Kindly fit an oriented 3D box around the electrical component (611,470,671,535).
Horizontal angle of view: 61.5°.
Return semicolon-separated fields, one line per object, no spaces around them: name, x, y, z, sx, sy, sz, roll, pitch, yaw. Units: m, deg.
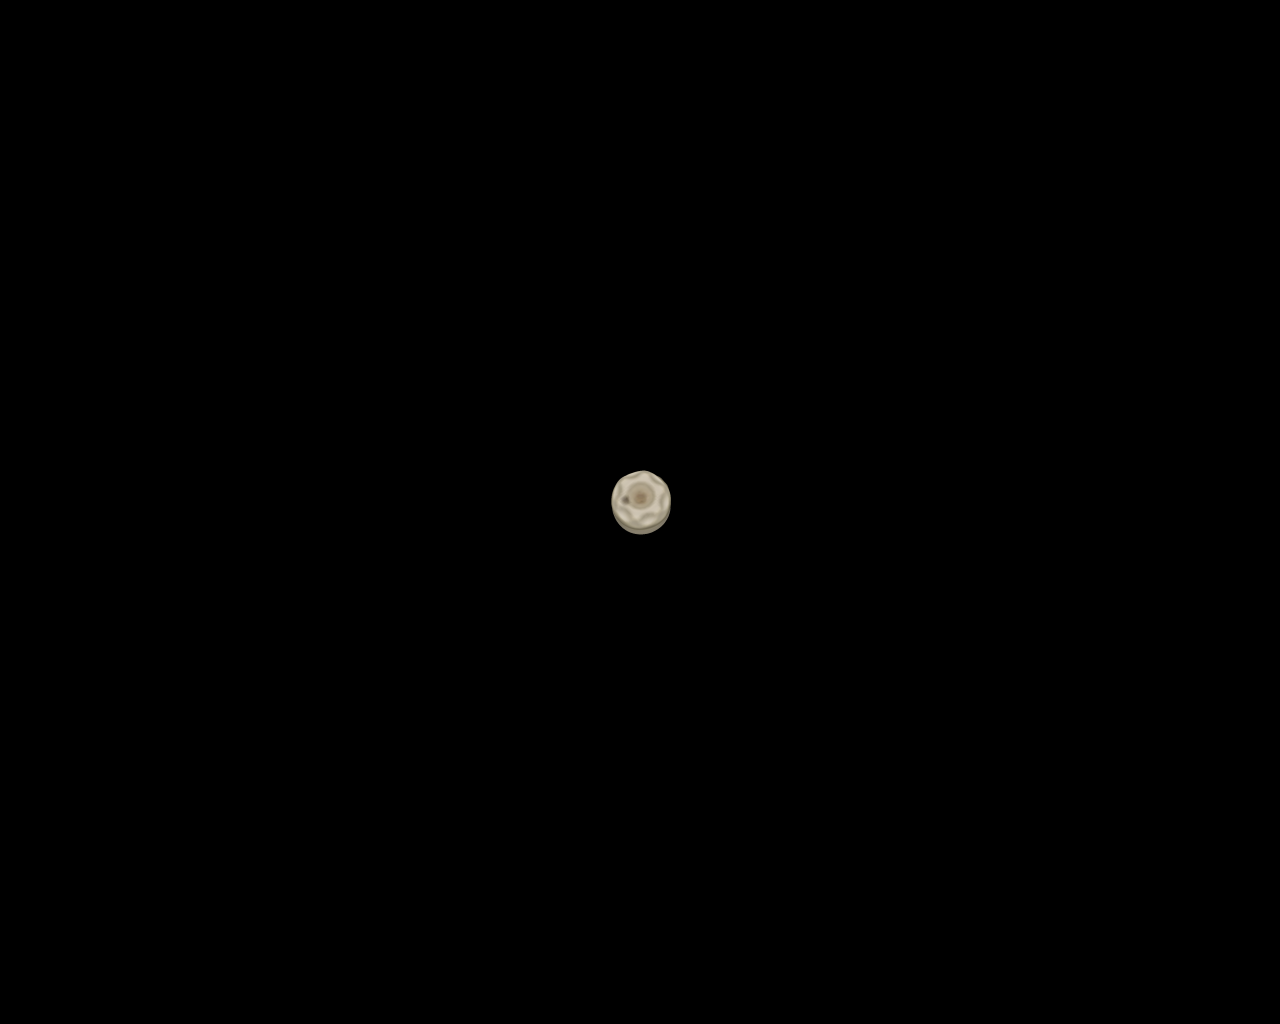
electrical component;0.001;-0.003;0.650;0.035;0.035;0.061;0;-13;0
